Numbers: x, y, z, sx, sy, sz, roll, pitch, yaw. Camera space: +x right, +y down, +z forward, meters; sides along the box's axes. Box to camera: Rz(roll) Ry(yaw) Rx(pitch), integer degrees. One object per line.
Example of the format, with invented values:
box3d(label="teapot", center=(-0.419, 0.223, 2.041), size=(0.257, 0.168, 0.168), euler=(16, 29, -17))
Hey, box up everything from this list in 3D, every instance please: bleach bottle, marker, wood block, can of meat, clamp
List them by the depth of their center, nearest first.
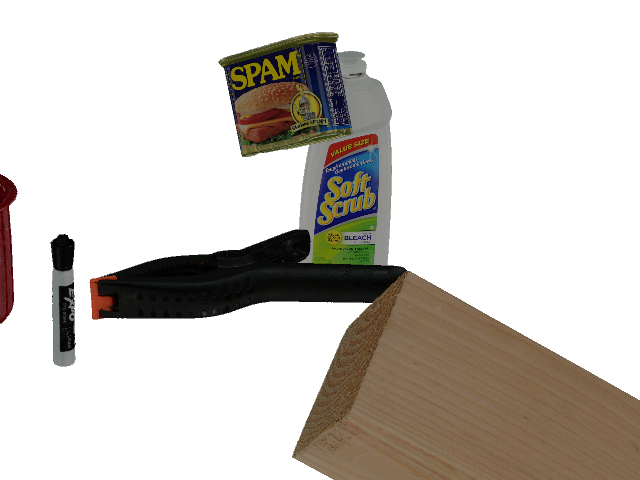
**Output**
box3d(label="wood block", center=(0.103, 0.116, 0.574), size=(0.206, 0.090, 0.090), euler=(29, -33, -6))
box3d(label="clamp", center=(-0.053, 0.028, 0.742), size=(0.209, 0.036, 0.165), euler=(-9, 14, -33))
box3d(label="can of meat", center=(-0.028, -0.119, 0.887), size=(0.102, 0.084, 0.057), euler=(-9, 3, 32))
box3d(label="marker", center=(-0.214, 0.050, 0.890), size=(0.020, 0.121, 0.020), euler=(5, 27, -3))
box3d(label="bleach bottle", center=(0.022, -0.068, 1.093), size=(0.102, 0.251, 0.068), euler=(0, 25, 1))

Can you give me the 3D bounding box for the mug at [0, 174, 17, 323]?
box3d(label="mug", center=(-0.235, 0.013, 0.635), size=(0.093, 0.081, 0.117), euler=(17, 28, 27))
